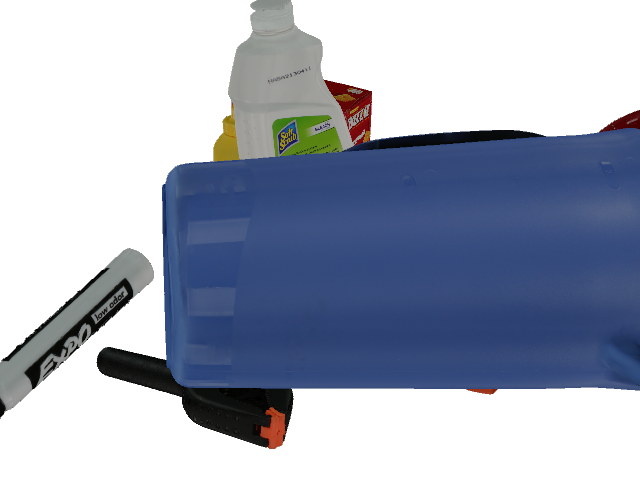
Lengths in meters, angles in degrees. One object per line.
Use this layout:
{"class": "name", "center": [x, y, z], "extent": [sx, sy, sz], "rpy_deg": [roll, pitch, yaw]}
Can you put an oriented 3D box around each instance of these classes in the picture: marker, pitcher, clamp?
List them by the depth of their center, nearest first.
{"class": "marker", "center": [-0.115, 0.045, 0.448], "extent": [0.020, 0.020, 0.121], "rpy_deg": [0, 35, 41]}
{"class": "pitcher", "center": [0.044, 0.006, 0.536], "extent": [0.242, 0.145, 0.149], "rpy_deg": [-2, -4, -8]}
{"class": "clamp", "center": [-0.078, 0.125, 0.930], "extent": [0.164, 0.036, 0.210], "rpy_deg": [-6, 17, -37]}

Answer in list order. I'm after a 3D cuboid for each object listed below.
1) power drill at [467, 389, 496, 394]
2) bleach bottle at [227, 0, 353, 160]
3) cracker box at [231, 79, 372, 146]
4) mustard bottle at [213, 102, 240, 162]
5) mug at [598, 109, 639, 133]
{"class": "power drill", "center": [0.174, 0.057, 1.068], "extent": [0.057, 0.188, 0.184], "rpy_deg": [18, 29, 19]}
{"class": "bleach bottle", "center": [-0.012, -0.063, 0.817], "extent": [0.102, 0.251, 0.068], "rpy_deg": [-25, 33, -27]}
{"class": "cracker box", "center": [-0.026, -0.094, 1.324], "extent": [0.164, 0.214, 0.072], "rpy_deg": [17, 36, 23]}
{"class": "mustard bottle", "center": [-0.073, -0.048, 1.061], "extent": [0.058, 0.192, 0.096], "rpy_deg": [7, 24, 19]}
{"class": "mug", "center": [0.226, -0.028, 0.728], "extent": [0.117, 0.081, 0.093], "rpy_deg": [-32, 30, -6]}
